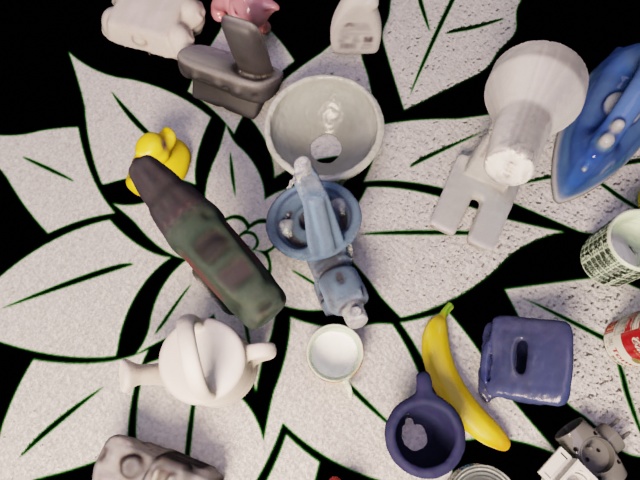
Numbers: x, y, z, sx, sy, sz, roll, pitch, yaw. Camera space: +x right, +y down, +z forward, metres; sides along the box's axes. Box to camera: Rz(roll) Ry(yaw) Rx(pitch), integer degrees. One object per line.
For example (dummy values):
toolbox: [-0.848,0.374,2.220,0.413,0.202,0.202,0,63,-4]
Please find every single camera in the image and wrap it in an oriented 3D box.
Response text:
camera: [-0.203,0.312,0.661,0.143,0.101,0.137,18,74,6]

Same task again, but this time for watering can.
watering can: [-0.141,0.145,0.664,0.173,0.194,0.101,-32,75,-9]

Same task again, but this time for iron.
iron: [0.411,-0.174,0.786,0.118,0.141,0.258,32,76,10]

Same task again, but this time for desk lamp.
desk lamp: [0.240,-0.115,0.732,0.118,0.213,0.203,23,74,8]

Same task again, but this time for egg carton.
egg carton: [-0.256,-0.336,0.880,0.150,0.069,0.107,15,73,5]

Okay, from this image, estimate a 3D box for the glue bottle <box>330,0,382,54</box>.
glue bottle: [0.054,-0.334,0.823,0.078,0.173,0.037,1,73,1]

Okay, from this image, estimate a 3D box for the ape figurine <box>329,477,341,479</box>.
ape figurine: [0.015,0.320,0.662,0.078,0.092,0.076,-17,73,-5]

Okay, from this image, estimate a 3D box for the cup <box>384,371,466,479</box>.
cup: [0.120,0.221,0.690,0.091,0.095,0.118,1,73,1]

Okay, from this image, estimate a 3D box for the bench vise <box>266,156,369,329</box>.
bench vise: [0.016,-0.005,0.696,0.121,0.220,0.207,-40,76,-11]

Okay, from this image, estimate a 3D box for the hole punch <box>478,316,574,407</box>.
hole punch: [0.253,0.152,0.713,0.101,0.091,0.109,9,73,4]

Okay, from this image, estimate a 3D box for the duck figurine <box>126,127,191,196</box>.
duck figurine: [-0.234,-0.114,0.802,0.077,0.086,0.105,38,77,11]

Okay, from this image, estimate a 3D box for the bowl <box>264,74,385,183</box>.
bowl: [0.006,-0.146,0.816,0.167,0.075,0.167,0,73,1]

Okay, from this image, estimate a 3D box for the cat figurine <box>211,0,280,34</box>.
cat figurine: [-0.117,-0.358,0.861,0.067,0.118,0.127,-41,76,-11]

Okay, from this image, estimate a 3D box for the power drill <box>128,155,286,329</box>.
power drill: [-0.129,0.018,0.696,0.076,0.208,0.229,-42,77,-11]

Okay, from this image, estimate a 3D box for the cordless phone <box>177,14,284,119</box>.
cordless phone: [-0.131,-0.263,0.796,0.147,0.185,0.094,17,74,6]
